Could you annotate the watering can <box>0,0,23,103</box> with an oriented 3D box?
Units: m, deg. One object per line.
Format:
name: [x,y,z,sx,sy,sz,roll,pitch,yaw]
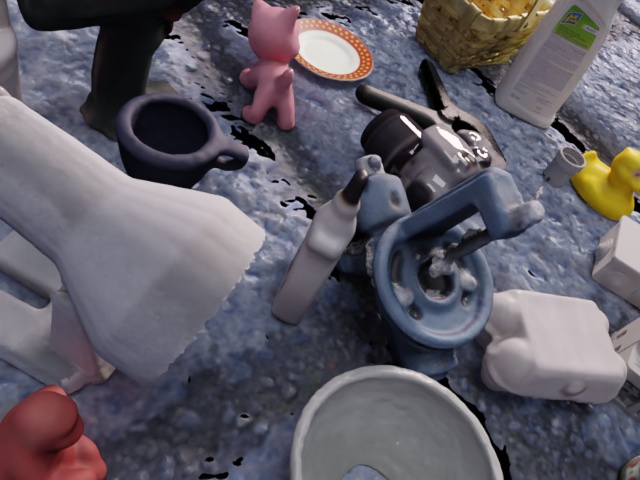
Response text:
watering can: [-0.292,-0.148,0.460,0.173,0.194,0.101,36,49,6]

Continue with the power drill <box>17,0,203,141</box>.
power drill: [-0.159,-0.198,0.544,0.230,0.208,0.075,-18,63,-32]

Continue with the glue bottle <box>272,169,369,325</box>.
glue bottle: [0.004,0.002,0.485,0.037,0.173,0.078,26,49,-2]

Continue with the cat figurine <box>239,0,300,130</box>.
cat figurine: [-0.051,-0.212,0.661,0.067,0.117,0.127,2,54,-21]

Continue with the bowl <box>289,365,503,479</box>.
bowl: [0.049,0.185,0.430,0.168,0.074,0.167,12,51,-15]

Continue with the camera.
camera: [0.125,-0.097,0.659,0.143,0.100,0.136,-26,68,-36]

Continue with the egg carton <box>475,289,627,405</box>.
egg carton: [0.224,0.107,0.566,0.150,0.069,0.107,8,52,-17]

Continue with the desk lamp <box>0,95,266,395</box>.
desk lamp: [-0.155,0.020,0.377,0.203,0.213,0.118,29,49,0]

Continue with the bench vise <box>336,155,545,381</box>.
bench vise: [0.082,-0.003,0.491,0.122,0.219,0.207,-28,69,-36]

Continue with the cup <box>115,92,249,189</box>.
cup: [-0.131,-0.071,0.535,0.118,0.095,0.091,13,51,-13]

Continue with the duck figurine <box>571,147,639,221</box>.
duck figurine: [0.404,-0.090,0.781,0.078,0.086,0.104,-21,65,-34]

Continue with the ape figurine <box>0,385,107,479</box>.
ape figurine: [-0.175,0.127,0.367,0.076,0.092,0.077,4,53,-20]
